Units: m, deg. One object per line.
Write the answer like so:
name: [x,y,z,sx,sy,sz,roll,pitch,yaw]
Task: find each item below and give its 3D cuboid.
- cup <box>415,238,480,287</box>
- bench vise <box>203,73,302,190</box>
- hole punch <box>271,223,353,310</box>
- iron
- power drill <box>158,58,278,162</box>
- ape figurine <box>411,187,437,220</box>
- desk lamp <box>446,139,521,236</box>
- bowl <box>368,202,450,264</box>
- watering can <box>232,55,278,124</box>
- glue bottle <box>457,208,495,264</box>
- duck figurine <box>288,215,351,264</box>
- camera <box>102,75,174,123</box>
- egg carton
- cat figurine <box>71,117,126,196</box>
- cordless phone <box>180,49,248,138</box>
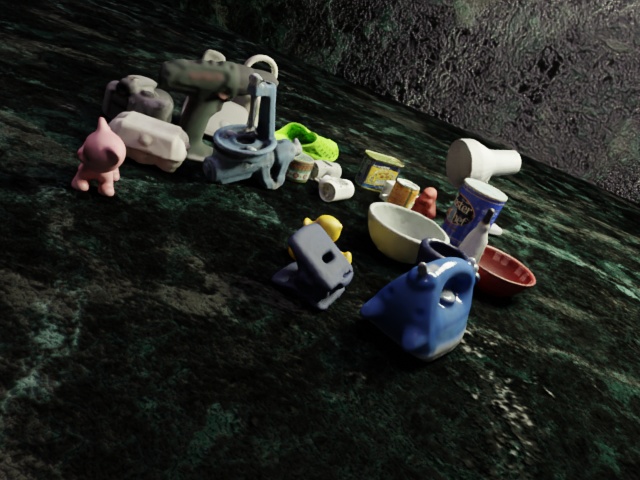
cup: [0.207,0.064,0.975,0.117,0.095,0.092,36,27,29]
bench vise: [-0.119,-0.214,1.119,0.121,0.220,0.208,31,25,20]
hole punch: [-0.001,0.036,0.849,0.101,0.091,0.109,28,24,13]
iron: [0.179,0.080,0.855,0.118,0.141,0.259,37,27,30]
power drill: [-0.217,-0.263,1.150,0.230,0.208,0.075,10,26,-28]
ape figurine: [0.236,-0.079,1.314,0.077,0.092,0.076,38,27,32]
desk lamp: [0.396,-0.138,1.433,0.204,0.213,0.117,11,26,-26]
bowl: [0.158,-0.003,1.099,0.167,0.075,0.167,19,23,-8]
watering can: [-0.174,-0.379,1.460,0.101,0.194,0.172,-3,34,-46]
glue bottle: [0.270,0.019,1.028,0.037,0.173,0.078,35,26,27]
duck figurine: [0.009,0.003,0.936,0.104,0.086,0.078,26,23,7]
camera: [-0.361,-0.290,1.215,0.143,0.101,0.137,30,24,16]
egg carton: [-0.319,-0.184,1.064,0.150,0.069,0.107,17,24,-13]
cat figurine: [-0.334,-0.134,0.881,0.067,0.118,0.127,13,25,-22]
cordless phone: [-0.227,-0.325,1.305,0.148,0.185,0.094,17,24,-12]
